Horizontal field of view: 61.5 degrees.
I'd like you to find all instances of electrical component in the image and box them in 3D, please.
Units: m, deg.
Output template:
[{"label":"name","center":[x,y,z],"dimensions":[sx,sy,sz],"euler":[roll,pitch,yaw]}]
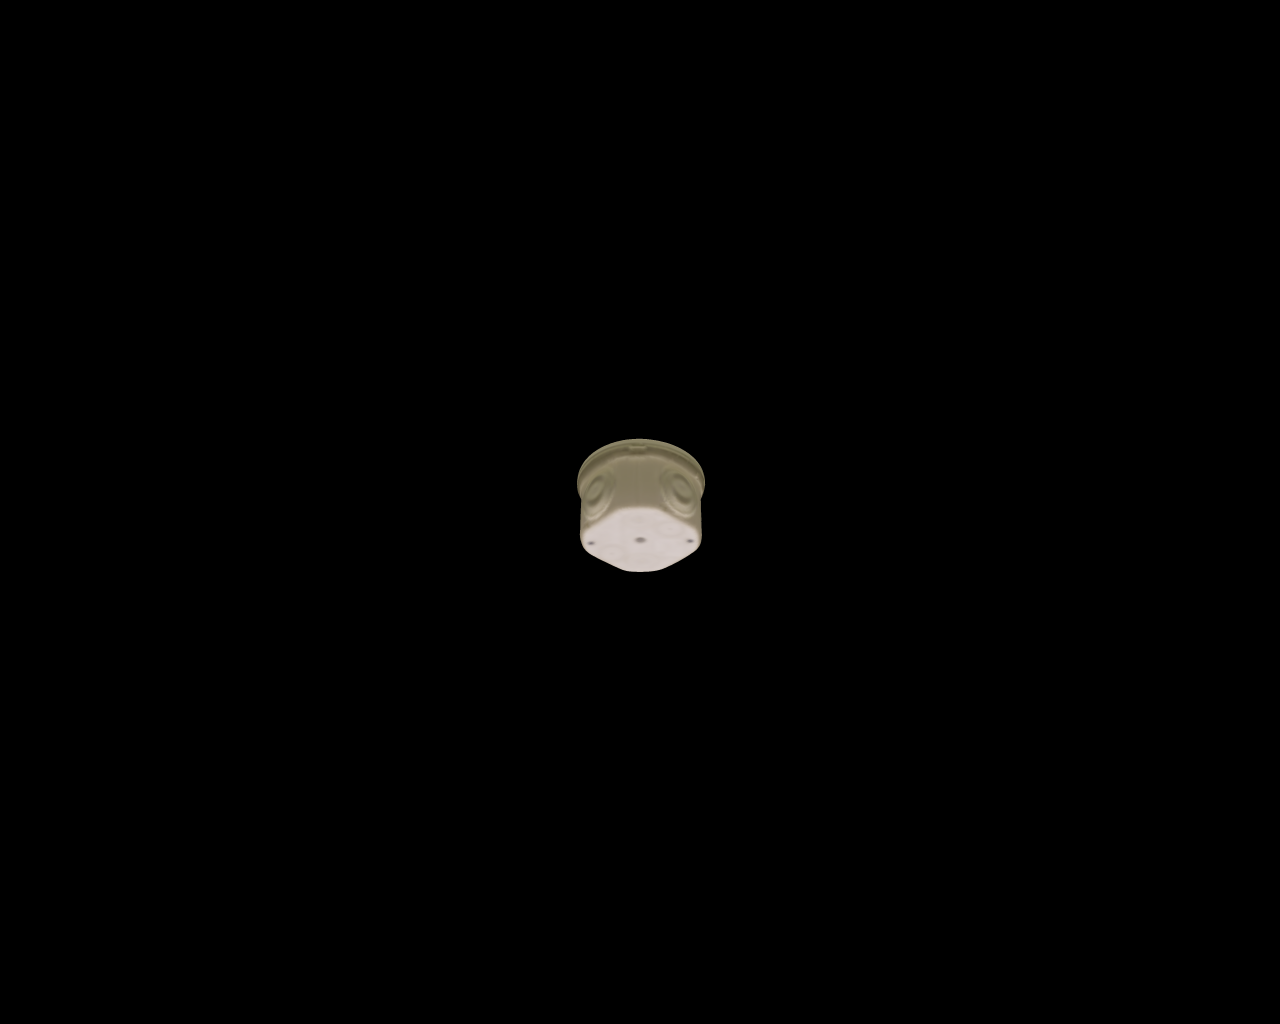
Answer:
[{"label":"electrical component","center":[0.001,-0.003,0.650],"dimensions":[0.080,0.051,0.080],"euler":[0,-35,0]}]
